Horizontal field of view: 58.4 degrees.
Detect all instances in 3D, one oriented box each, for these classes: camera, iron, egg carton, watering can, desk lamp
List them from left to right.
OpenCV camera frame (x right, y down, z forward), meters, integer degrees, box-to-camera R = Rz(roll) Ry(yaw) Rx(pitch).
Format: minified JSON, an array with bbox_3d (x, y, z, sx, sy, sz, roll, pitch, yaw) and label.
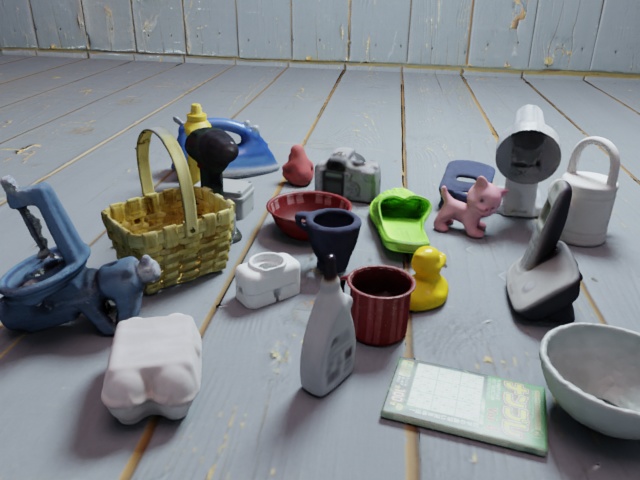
[{"bbox_3d":[-0.191,0.145,0.667,0.107,0.069,0.150,-4,26,-11],"label":"egg carton"},{"bbox_3d":[-0.224,-0.227,1.356,0.259,0.141,0.118,-5,26,-14],"label":"iron"},{"bbox_3d":[0.073,-0.156,1.271,0.143,0.101,0.137,10,27,18],"label":"camera"},{"bbox_3d":[0.411,-0.155,1.159,0.117,0.214,0.203,8,26,14],"label":"desk lamp"},{"bbox_3d":[0.490,-0.092,1.053,0.100,0.194,0.173,19,31,32],"label":"watering can"}]

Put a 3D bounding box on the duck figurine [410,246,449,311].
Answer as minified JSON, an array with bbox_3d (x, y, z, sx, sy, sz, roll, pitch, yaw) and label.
[{"bbox_3d":[0.154,0.052,0.860,0.105,0.086,0.077,-20,33,-37],"label":"duck figurine"}]

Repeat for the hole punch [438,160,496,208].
[{"bbox_3d":[0.310,-0.112,1.205,0.108,0.091,0.101,12,27,20],"label":"hole punch"}]

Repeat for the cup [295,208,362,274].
[{"bbox_3d":[0.009,0.003,0.943,0.117,0.095,0.092,14,29,25],"label":"cup"}]

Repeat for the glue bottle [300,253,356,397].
[{"bbox_3d":[0.011,0.094,0.665,0.037,0.173,0.078,20,31,34],"label":"glue bottle"}]

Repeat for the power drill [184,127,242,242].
[{"bbox_3d":[-0.187,-0.103,1.022,0.076,0.208,0.228,-11,28,-24],"label":"power drill"}]

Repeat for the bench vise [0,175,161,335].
[{"bbox_3d":[-0.324,0.016,0.754,0.208,0.220,0.121,-9,28,-21],"label":"bench vise"}]

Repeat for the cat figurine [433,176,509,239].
[{"bbox_3d":[0.287,-0.071,1.087,0.127,0.118,0.067,11,27,19],"label":"cat figurine"}]

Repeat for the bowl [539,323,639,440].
[{"bbox_3d":[0.327,0.167,0.643,0.167,0.075,0.167,1,26,0],"label":"bowl"}]

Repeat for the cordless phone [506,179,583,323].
[{"bbox_3d":[0.334,0.014,0.834,0.094,0.185,0.147,4,26,6],"label":"cordless phone"}]

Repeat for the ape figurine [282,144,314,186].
[{"bbox_3d":[-0.049,-0.176,1.315,0.078,0.092,0.076,-5,26,-12],"label":"ape figurine"}]
